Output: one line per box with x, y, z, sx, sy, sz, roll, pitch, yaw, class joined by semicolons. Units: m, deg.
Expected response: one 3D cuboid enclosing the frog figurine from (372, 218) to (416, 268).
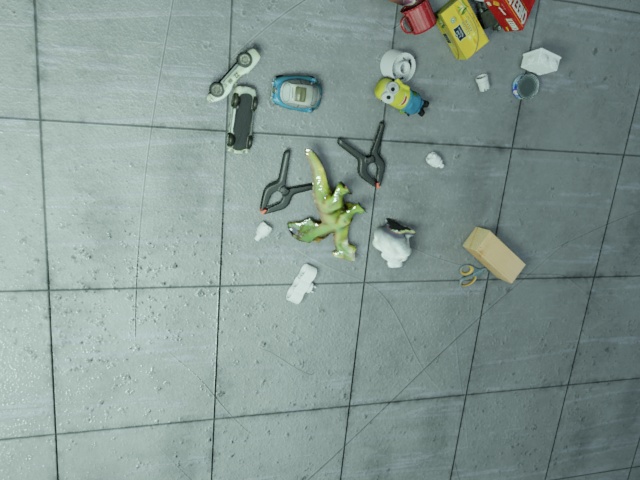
0.241;0.025;1.739;0.138;0.124;0.157;18;114;13;frog figurine

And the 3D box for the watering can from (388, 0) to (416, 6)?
0.278;-0.793;1.500;0.347;0.105;0.222;16;101;-12;watering can

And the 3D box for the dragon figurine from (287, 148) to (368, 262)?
0.005;-0.083;1.641;0.242;0.124;0.405;-40;116;8;dragon figurine
